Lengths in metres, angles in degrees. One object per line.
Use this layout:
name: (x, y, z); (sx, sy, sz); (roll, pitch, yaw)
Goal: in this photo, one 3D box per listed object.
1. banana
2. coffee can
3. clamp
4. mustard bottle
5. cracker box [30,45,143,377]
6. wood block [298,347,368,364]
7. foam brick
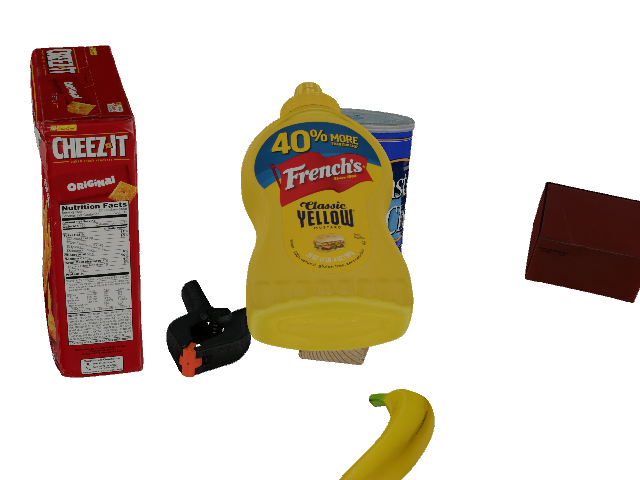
banana: (0.058, 0.167, 0.879); (0.070, 0.037, 0.197); (-30, 6, 20)
coffee can: (0.021, -0.034, 0.883); (0.103, 0.140, 0.103); (4, 13, -1)
clamp: (-0.108, 0.080, 1.035); (0.120, 0.039, 0.171); (6, 17, 21)
mustard bottle: (-0.001, -0.026, 0.665); (0.096, 0.191, 0.058); (-2, -37, -5)
cracker box: (-0.185, -0.025, 0.836); (0.072, 0.214, 0.164); (-5, 29, -15)
wood block: (0.036, 0.088, 1.506); (0.091, 0.090, 0.206); (5, 20, 10)
foam brick: (0.187, 0.001, 0.740); (0.078, 0.051, 0.053); (13, -36, 7)
